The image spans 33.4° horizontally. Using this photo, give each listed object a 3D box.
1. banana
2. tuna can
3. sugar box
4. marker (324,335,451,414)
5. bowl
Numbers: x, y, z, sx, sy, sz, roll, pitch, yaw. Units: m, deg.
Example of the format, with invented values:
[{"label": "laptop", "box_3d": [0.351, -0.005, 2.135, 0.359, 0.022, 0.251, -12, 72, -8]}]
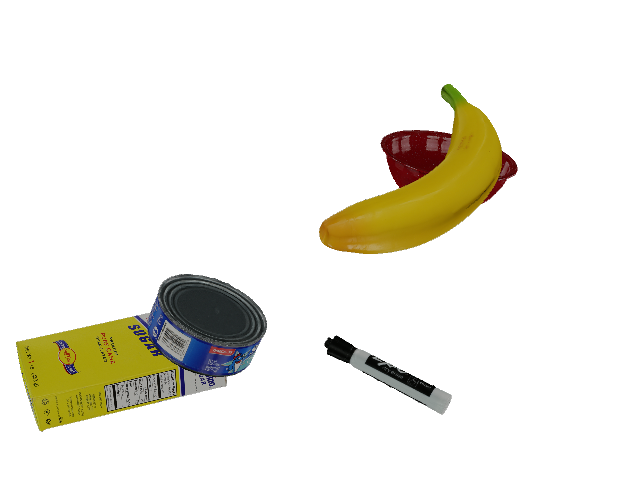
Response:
[{"label": "banana", "box_3d": [0.072, -0.037, 0.686, 0.070, 0.037, 0.197, 22, 41, 18]}, {"label": "tuna can", "box_3d": [-0.086, 0.064, 0.802, 0.086, 0.034, 0.086, 20, 26, -10]}, {"label": "sugar box", "box_3d": [-0.184, 0.114, 0.988, 0.176, 0.048, 0.093, -14, 35, -18]}, {"label": "marker", "box_3d": [0.057, 0.116, 0.933, 0.121, 0.020, 0.020, 26, 8, 17]}, {"label": "bowl", "box_3d": [0.145, -0.077, 1.251, 0.162, 0.055, 0.162, 8, 24, -4]}]
